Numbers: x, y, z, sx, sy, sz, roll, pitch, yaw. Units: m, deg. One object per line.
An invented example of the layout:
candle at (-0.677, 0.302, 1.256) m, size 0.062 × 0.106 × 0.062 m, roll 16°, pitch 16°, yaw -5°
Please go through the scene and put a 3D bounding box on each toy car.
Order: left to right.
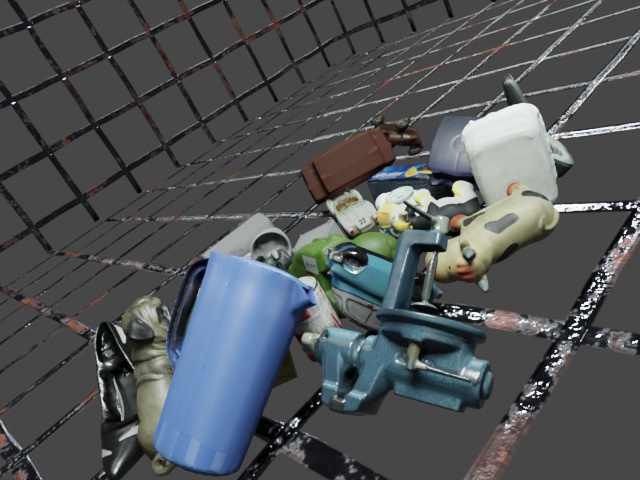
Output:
toy car at (0.064, -0.057, 1.088) m, size 0.073 × 0.056 × 0.202 m, roll -29°, pitch 22°, yaw -1°
toy car at (0.075, 0.070, 0.724) m, size 0.109 × 0.162 × 0.103 m, roll -139°, pitch 69°, yaw -79°
toy car at (0.187, -0.260, 1.340) m, size 0.053 × 0.089 × 0.202 m, roll -32°, pitch 24°, yaw -9°

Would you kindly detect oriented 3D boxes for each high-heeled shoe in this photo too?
high-heeled shoe at (-0.304, 0.224, 0.796) m, size 0.086 × 0.145 × 0.249 m, roll -29°, pitch 20°, yaw 2°

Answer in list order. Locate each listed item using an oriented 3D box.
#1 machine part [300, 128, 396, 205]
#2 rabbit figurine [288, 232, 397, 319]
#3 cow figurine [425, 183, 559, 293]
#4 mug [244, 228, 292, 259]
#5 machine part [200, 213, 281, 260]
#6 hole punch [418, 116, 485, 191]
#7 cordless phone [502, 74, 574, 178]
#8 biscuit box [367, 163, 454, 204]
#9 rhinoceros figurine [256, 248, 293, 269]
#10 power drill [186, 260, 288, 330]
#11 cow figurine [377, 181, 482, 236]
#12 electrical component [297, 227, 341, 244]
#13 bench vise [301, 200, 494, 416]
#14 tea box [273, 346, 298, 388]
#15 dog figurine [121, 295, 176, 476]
machine part at (0.060, -0.162, 1.194) m, size 0.201 × 0.087 × 0.201 m, roll -28°, pitch 1°, yaw 2°
rabbit figurine at (0.047, 0.042, 0.865) m, size 0.170 × 0.121 × 0.159 m, roll -20°, pitch 9°, yaw -30°
cow figurine at (0.234, 0.001, 0.735) m, size 0.195 × 0.085 × 0.127 m, roll -28°, pitch 17°, yaw -3°
mug at (-0.109, 0.021, 1.107) m, size 0.109 × 0.080 × 0.107 m, roll -33°, pitch 10°, yaw 4°
machine part at (-0.177, 0.016, 1.185) m, size 0.243 × 0.079 × 0.079 m, roll -40°, pitch 25°, yaw -28°
hole punch at (0.247, -0.148, 0.911) m, size 0.142 × 0.092 × 0.116 m, roll 13°, pitch 49°, yaw 28°
cordless phone at (0.335, -0.190, 0.880) m, size 0.089 × 0.184 × 0.147 m, roll -24°, pitch 17°, yaw 25°
biscuit box at (0.184, -0.110, 1.054) m, size 0.059 × 0.062 × 0.203 m, roll -41°, pitch 25°, yaw -30°
rhinoceros figurine at (-0.136, 0.081, 1.002) m, size 0.190 × 0.073 × 0.112 m, roll -36°, pitch 22°, yaw -17°
power drill at (-0.143, 0.126, 0.880) m, size 0.207 × 0.085 × 0.232 m, roll -21°, pitch 48°, yaw 17°
cow figurine at (0.178, -0.033, 0.863) m, size 0.167 × 0.068 × 0.098 m, roll -12°, pitch 32°, yaw 4°
electrical component at (-0.002, -0.003, 1.094) m, size 0.094 × 0.021 × 0.063 m, roll -29°, pitch 21°, yaw 1°
bench vise at (0.092, 0.085, 0.609) m, size 0.224 × 0.128 × 0.240 m, roll 3°, pitch 72°, yaw 41°
tea box at (-0.107, 0.132, 0.769) m, size 0.098 × 0.068 × 0.170 m, roll -25°, pitch 55°, yaw 7°
dog figurine at (-0.219, 0.188, 0.715) m, size 0.121 × 0.190 × 0.172 m, roll -25°, pitch 24°, yaw 9°
